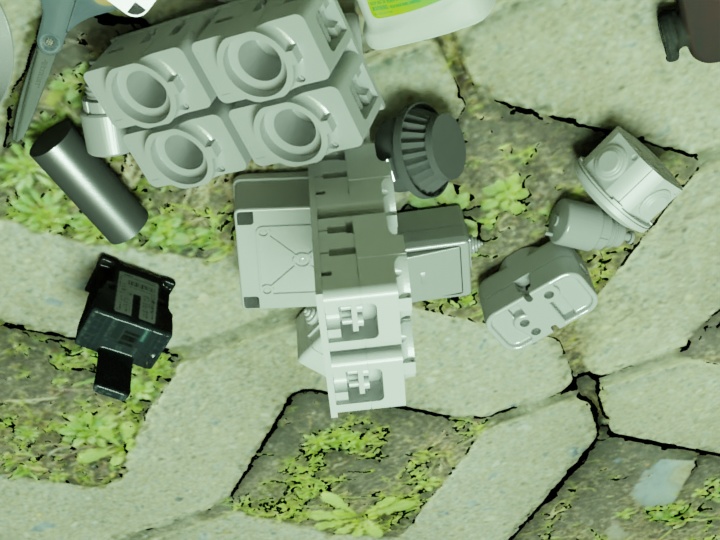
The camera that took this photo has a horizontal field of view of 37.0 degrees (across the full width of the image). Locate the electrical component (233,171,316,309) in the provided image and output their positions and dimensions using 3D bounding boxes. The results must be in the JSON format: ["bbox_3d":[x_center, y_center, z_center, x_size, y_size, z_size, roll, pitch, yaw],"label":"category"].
[{"bbox_3d":[-0.049,-0.025,0.902,0.109,0.056,0.108,-2,129,-3],"label":"electrical component"}]

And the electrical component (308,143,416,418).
[{"bbox_3d":[0.000,0.000,0.769,0.060,0.186,0.105,-6,126,-1],"label":"electrical component"}]

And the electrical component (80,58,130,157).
[{"bbox_3d":[-0.194,-0.122,0.820,0.040,0.040,0.078,-5,116,-1],"label":"electrical component"}]

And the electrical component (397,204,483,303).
[{"bbox_3d":[0.059,-0.011,0.920,0.096,0.061,0.061,-7,129,1],"label":"electrical component"}]

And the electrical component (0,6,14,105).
[{"bbox_3d":[-0.292,-0.152,0.753,0.064,0.099,0.099,-5,130,7],"label":"electrical component"}]

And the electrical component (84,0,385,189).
[{"bbox_3d":[-0.092,-0.126,0.767,0.186,0.060,0.105,-8,127,28],"label":"electrical component"}]

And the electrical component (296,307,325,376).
[{"bbox_3d":[-0.018,0.063,0.973,0.096,0.061,0.061,31,121,-26],"label":"electrical component"}]

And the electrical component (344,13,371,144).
[{"bbox_3d":[-0.032,-0.128,0.822,0.074,0.052,0.138,-6,130,0],"label":"electrical component"}]

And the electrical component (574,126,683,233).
[{"bbox_3d":[0.217,-0.073,0.872,0.080,0.080,0.051,32,115,-27],"label":"electrical component"}]

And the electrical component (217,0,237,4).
[{"bbox_3d":[-0.071,-0.193,0.771,0.062,0.048,0.048,14,127,-7],"label":"electrical component"}]

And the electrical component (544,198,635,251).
[{"bbox_3d":[0.199,-0.036,0.926,0.078,0.040,0.040,12,127,-15],"label":"electrical component"}]

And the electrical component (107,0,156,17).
[{"bbox_3d":[-0.145,-0.236,0.708,0.078,0.057,0.113,34,108,-29],"label":"electrical component"}]

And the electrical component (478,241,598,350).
[{"bbox_3d":[0.156,0.019,0.954,0.095,0.059,0.053,-32,125,20],"label":"electrical component"}]
